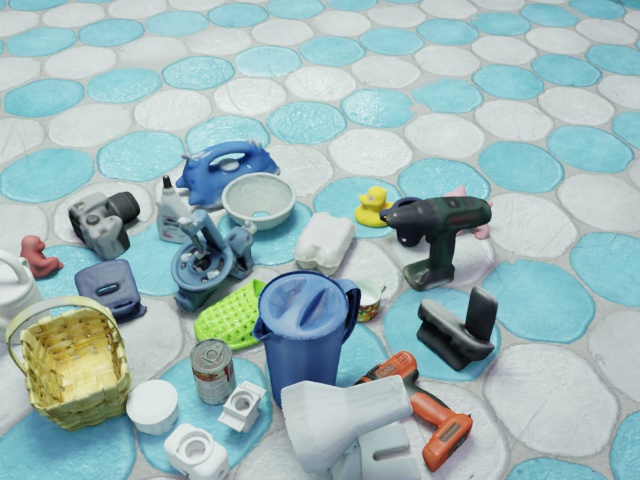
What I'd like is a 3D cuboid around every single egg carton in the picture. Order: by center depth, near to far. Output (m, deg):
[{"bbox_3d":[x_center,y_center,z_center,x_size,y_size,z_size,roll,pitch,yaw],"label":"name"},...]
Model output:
[{"bbox_3d":[0.011,0.004,1.215,0.107,0.069,0.150,15,45,13],"label":"egg carton"}]

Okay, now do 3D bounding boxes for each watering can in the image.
[{"bbox_3d":[-0.554,0.094,1.010,0.101,0.194,0.172,-16,47,-18],"label":"watering can"}]

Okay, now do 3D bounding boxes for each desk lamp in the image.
[{"bbox_3d":[0.048,0.277,0.827,0.203,0.214,0.117,-8,44,-10],"label":"desk lamp"}]

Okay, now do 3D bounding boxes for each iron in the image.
[{"bbox_3d":[-0.208,-0.177,1.344,0.259,0.141,0.118,-24,49,-24],"label":"iron"}]

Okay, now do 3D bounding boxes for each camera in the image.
[{"bbox_3d":[-0.453,-0.051,1.233,0.142,0.101,0.137,35,53,30],"label":"camera"}]

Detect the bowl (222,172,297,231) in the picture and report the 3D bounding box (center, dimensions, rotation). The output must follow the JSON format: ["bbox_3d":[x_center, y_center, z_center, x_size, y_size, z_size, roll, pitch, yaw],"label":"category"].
[{"bbox_3d":[-0.134,-0.074,1.288,0.167,0.075,0.167,1,44,-1],"label":"bowl"}]

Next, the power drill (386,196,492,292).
[{"bbox_3d":[0.224,0.000,1.126,0.230,0.208,0.075,-17,47,-18],"label":"power drill"}]

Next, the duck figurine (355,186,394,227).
[{"bbox_3d":[0.132,-0.083,1.298,0.104,0.086,0.077,-3,44,-5],"label":"duck figurine"}]

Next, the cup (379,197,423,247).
[{"bbox_3d":[0.183,-0.031,1.240,0.118,0.095,0.091,-2,44,-4],"label":"cup"}]

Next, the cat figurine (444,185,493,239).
[{"bbox_3d":[0.318,-0.066,1.265,0.128,0.118,0.067,2,44,0],"label":"cat figurine"}]

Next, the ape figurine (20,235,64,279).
[{"bbox_3d":[-0.570,0.028,1.152,0.076,0.092,0.077,-28,51,-28],"label":"ape figurine"}]

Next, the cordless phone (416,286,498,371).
[{"bbox_3d":[0.248,0.127,1.012,0.094,0.185,0.147,-34,54,-31],"label":"cordless phone"}]

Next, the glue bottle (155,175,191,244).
[{"bbox_3d":[-0.311,-0.066,1.201,0.078,0.173,0.037,6,44,4],"label":"glue bottle"}]

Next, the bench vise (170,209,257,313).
[{"bbox_3d":[-0.211,0.007,1.095,0.121,0.220,0.207,15,45,13],"label":"bench vise"}]

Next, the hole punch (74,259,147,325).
[{"bbox_3d":[-0.396,0.101,1.083,0.109,0.091,0.100,-19,47,-20],"label":"hole punch"}]
